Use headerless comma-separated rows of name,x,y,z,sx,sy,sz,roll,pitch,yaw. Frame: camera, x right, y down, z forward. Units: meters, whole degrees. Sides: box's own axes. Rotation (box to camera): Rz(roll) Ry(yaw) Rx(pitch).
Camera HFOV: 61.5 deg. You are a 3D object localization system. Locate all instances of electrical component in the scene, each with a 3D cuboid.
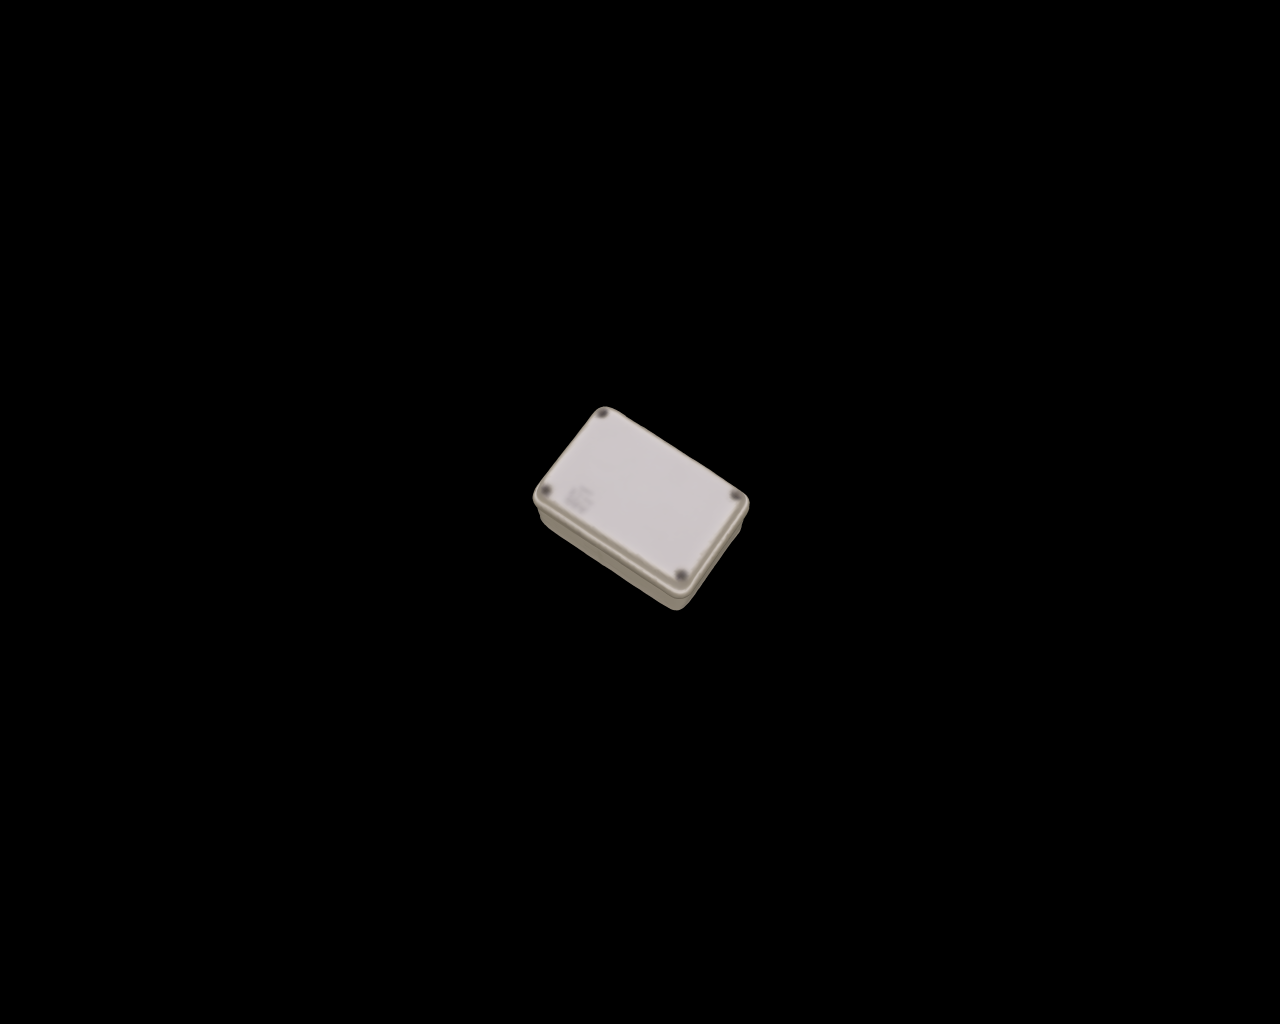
electrical component,0.001,-0.003,0.650,0.113,0.078,0.057,33,-16,11
